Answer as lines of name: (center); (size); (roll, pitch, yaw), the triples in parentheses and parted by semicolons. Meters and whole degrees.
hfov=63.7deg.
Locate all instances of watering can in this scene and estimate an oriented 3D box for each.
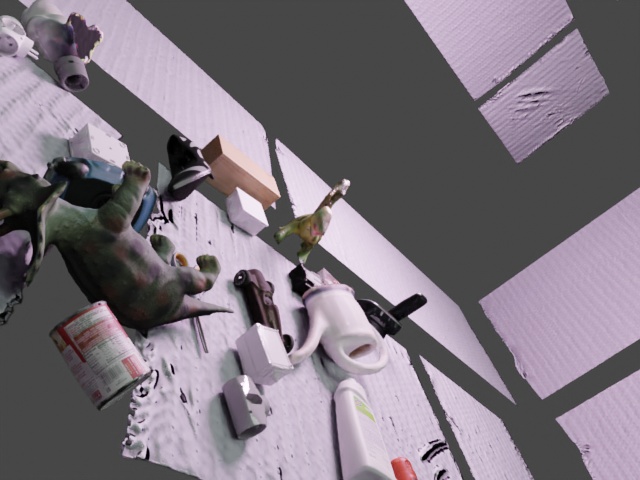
watering can: (0.026, 0.193, 1.132); (0.345, 0.102, 0.229); (18, 33, -46)

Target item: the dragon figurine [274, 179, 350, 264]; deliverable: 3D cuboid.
dragon figurine: (0.004, -0.072, 1.428); (0.122, 0.240, 0.416); (43, 18, -8)

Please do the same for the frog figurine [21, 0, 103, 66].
frog figurine: (-0.538, -0.414, 1.032); (0.160, 0.121, 0.139); (16, 22, 9)
